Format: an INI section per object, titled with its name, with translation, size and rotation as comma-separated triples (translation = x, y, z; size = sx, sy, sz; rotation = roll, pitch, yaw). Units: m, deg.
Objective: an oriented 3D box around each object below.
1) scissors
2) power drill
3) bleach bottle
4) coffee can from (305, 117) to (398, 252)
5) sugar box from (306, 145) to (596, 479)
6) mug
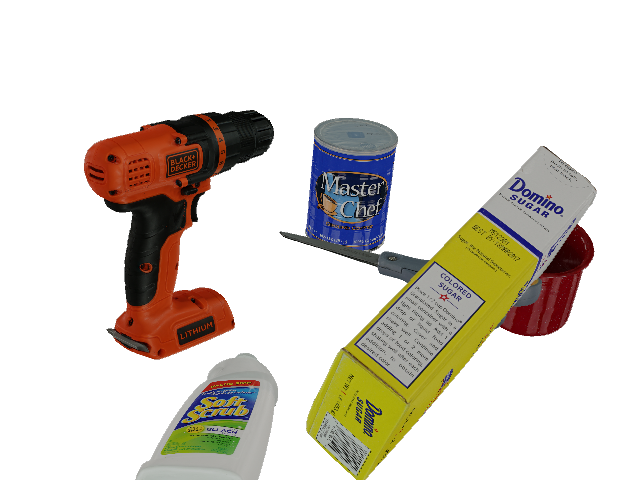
[scissors]
translation = 0.054, 0.027, 0.760
size = 0.202, 0.016, 0.096
rotation = 8, 26, 13
[power drill]
translation = -0.109, -0.010, 0.874
size = 0.057, 0.188, 0.184
rotation = 18, 26, 40
[bleach bottle]
translation = -0.099, 0.177, 1.024
size = 0.102, 0.068, 0.250
rotation = 0, 21, 5
[coffee can]
translation = 0.037, -0.068, 1.325
size = 0.103, 0.140, 0.103
rotation = 4, 28, -2
[sugar box]
translation = 0.069, 0.035, 0.544
size = 0.176, 0.048, 0.093
rotation = -40, -17, -32
[mug]
translation = 0.185, 0.025, 0.967
size = 0.093, 0.081, 0.117
rotation = -17, 44, -23
